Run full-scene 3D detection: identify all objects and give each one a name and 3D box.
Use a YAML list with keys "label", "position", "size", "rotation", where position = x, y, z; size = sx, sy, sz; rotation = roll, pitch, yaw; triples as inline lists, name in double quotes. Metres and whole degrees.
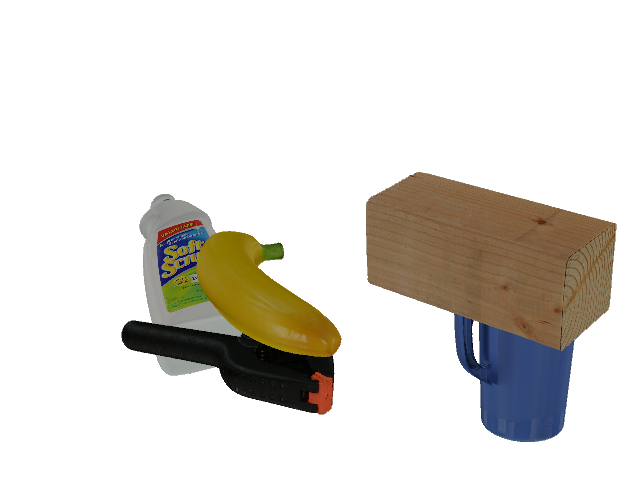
- label: "bleach bottle"
  position: [-0.146, 0.030, 1.115]
  size: [0.102, 0.068, 0.251]
  rotation: [-13, 38, -14]
- label: "banana"
  position: [-0.041, 0.026, 0.669]
  size: [0.069, 0.037, 0.198]
  rotation: [-4, 18, -11]
- label: "clamp"
  position: [-0.047, 0.091, 0.903]
  size: [0.164, 0.036, 0.210]
  rotation: [-14, 22, -39]
- label: "pitcher"
  position: [0.254, 0.131, 1.366]
  size: [0.149, 0.243, 0.144]
  rotation: [5, 17, 17]
- label: "wood block"
  position: [0.149, 0.012, 0.968]
  size: [0.206, 0.090, 0.090]
  rotation: [18, 33, 36]
